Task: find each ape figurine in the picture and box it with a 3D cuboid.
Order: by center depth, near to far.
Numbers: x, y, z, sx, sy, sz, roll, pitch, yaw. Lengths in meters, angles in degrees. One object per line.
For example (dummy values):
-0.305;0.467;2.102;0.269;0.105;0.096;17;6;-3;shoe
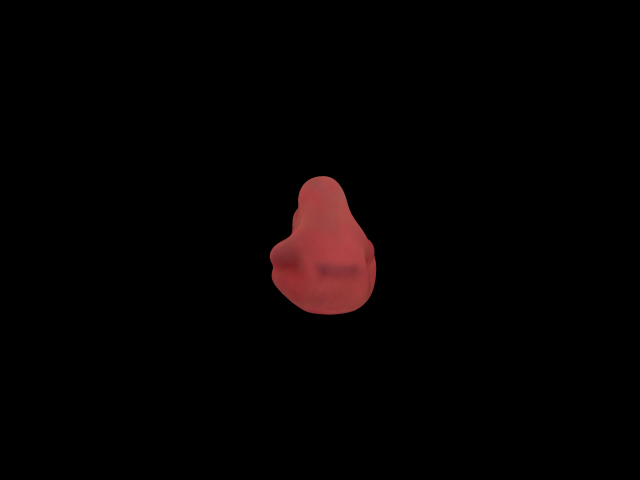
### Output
0.004;0.001;0.400;0.078;0.092;0.076;-1;9;-7;ape figurine
